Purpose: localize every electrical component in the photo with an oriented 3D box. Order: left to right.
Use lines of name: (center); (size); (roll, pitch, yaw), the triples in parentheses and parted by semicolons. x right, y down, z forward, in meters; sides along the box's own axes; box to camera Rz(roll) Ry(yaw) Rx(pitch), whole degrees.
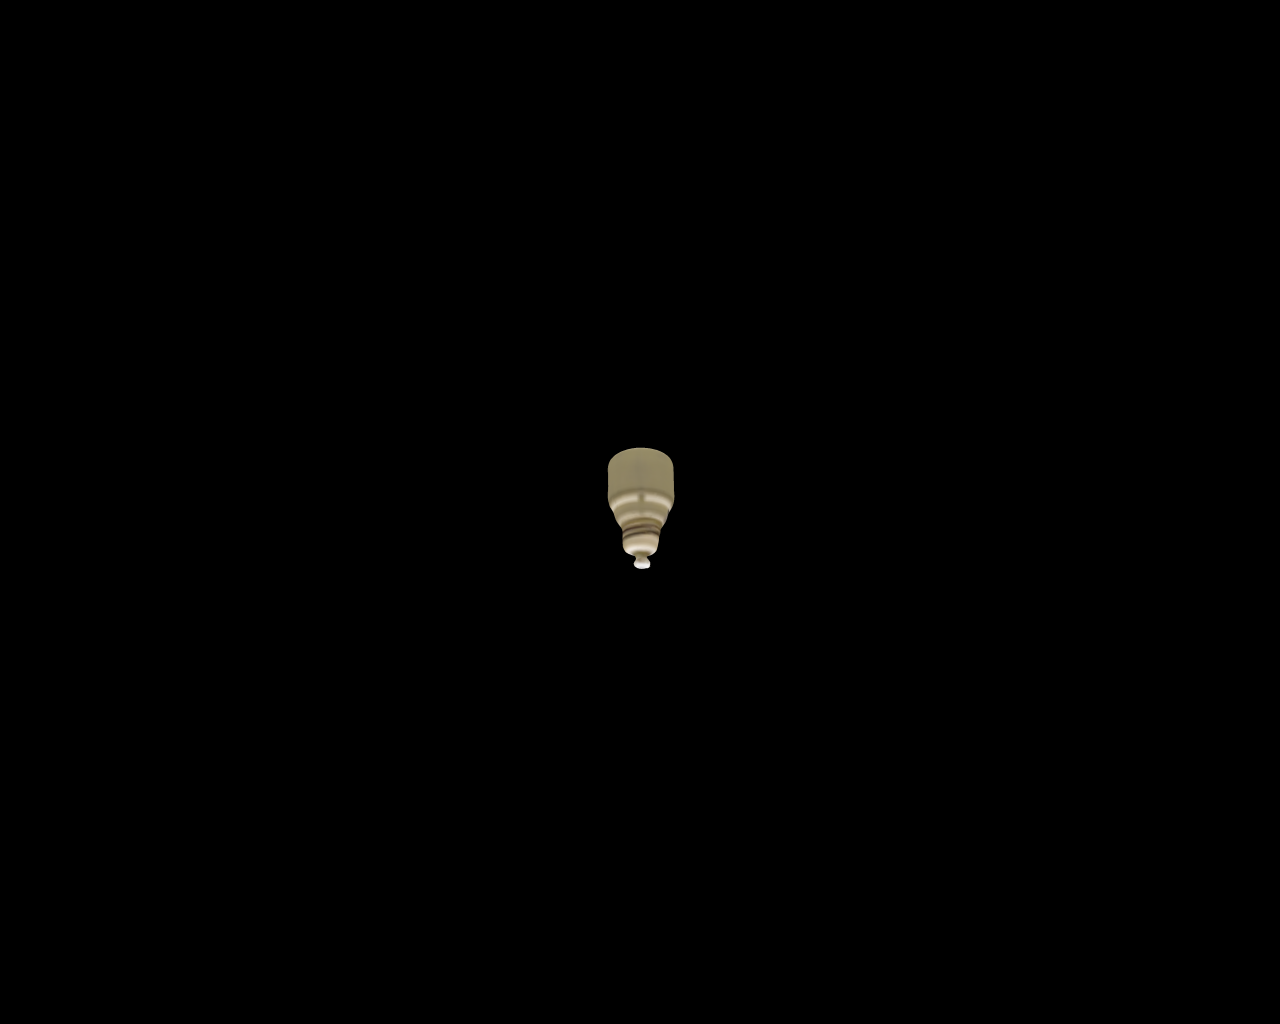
electrical component: (0.001, -0.003, 0.650); (0.040, 0.078, 0.040); (0, -25, 0)
